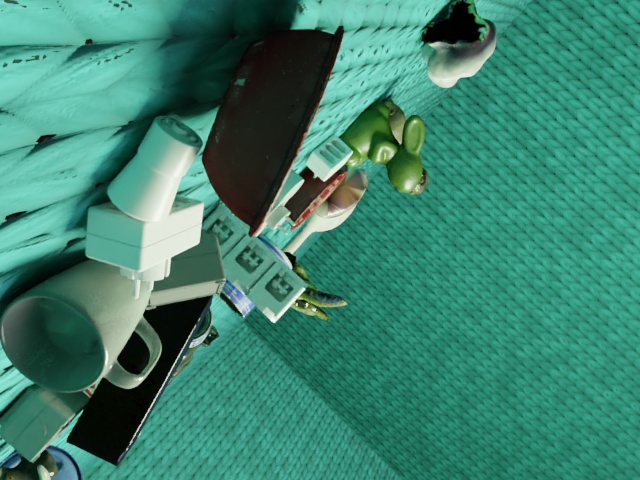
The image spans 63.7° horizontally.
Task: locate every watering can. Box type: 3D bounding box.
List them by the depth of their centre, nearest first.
[{"bbox_3d":[0.004,-0.064,1.276,0.351,0.104,0.221,-46,176,-16],"label":"watering can"}]

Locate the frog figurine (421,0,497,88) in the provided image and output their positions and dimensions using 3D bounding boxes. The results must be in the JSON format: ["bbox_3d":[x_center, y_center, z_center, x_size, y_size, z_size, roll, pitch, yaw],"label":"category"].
[{"bbox_3d":[0.234,-0.324,0.897,0.157,0.123,0.138,64,50,-74],"label":"frog figurine"}]

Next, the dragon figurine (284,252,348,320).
[{"bbox_3d":[-0.053,0.122,1.200,0.239,0.413,0.123,41,75,-49],"label":"dragon figurine"}]
